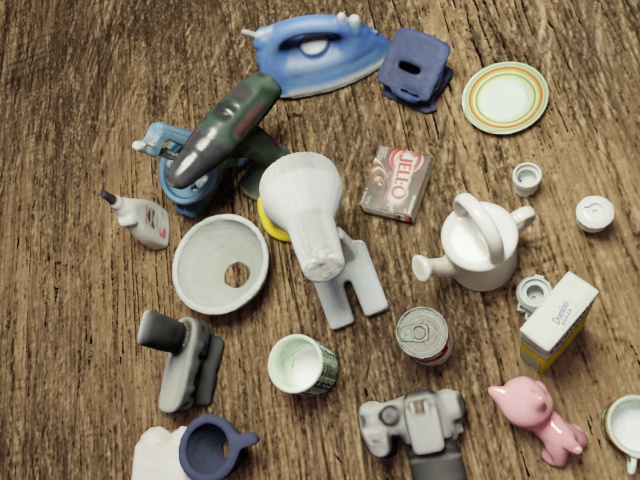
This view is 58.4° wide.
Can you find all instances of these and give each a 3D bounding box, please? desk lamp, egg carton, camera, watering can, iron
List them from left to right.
[{"bbox_3d":[-0.225,0.357,0.854,0.107,0.069,0.150,-6,70,15],"label":"egg carton"},{"bbox_3d":[-0.002,-0.341,0.987,0.257,0.142,0.118,-9,69,14],"label":"iron"},{"bbox_3d":[0.008,0.003,0.825,0.118,0.214,0.203,-24,66,8],"label":"desk lamp"},{"bbox_3d":[0.130,0.273,0.755,0.143,0.101,0.137,-15,68,12],"label":"camera"},{"bbox_3d":[0.209,0.005,0.772,0.100,0.194,0.173,38,86,25],"label":"watering can"}]

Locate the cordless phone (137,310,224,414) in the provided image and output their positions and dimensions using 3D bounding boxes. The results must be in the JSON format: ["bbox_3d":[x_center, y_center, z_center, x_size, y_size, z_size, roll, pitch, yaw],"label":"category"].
[{"bbox_3d":[-0.229,0.180,0.852,0.094,0.185,0.147,0,72,18],"label":"cordless phone"}]

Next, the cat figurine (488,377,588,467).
[{"bbox_3d":[0.275,0.221,0.719,0.067,0.118,0.127,-45,65,-1],"label":"cat figurine"}]

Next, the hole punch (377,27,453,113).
[{"bbox_3d":[0.156,-0.279,0.944,0.108,0.091,0.101,30,82,24],"label":"hole punch"}]

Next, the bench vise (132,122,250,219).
[{"bbox_3d":[-0.213,-0.158,0.945,0.121,0.220,0.207,13,76,21],"label":"bench vise"}]

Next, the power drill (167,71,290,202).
[{"bbox_3d":[-0.126,-0.143,0.920,0.075,0.209,0.230,28,82,24],"label":"power drill"}]

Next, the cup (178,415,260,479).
[{"bbox_3d":[-0.132,0.299,0.830,0.117,0.095,0.091,-18,67,11],"label":"cup"}]

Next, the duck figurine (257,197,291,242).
[{"bbox_3d":[-0.067,-0.047,0.936,0.104,0.086,0.077,39,86,25],"label":"duck figurine"}]

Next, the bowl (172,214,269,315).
[{"bbox_3d":[-0.151,0.047,0.935,0.167,0.075,0.167,-5,70,16],"label":"bowl"}]

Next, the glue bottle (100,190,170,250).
[{"bbox_3d":[-0.312,-0.044,0.962,0.037,0.173,0.078,-14,68,13],"label":"glue bottle"}]
